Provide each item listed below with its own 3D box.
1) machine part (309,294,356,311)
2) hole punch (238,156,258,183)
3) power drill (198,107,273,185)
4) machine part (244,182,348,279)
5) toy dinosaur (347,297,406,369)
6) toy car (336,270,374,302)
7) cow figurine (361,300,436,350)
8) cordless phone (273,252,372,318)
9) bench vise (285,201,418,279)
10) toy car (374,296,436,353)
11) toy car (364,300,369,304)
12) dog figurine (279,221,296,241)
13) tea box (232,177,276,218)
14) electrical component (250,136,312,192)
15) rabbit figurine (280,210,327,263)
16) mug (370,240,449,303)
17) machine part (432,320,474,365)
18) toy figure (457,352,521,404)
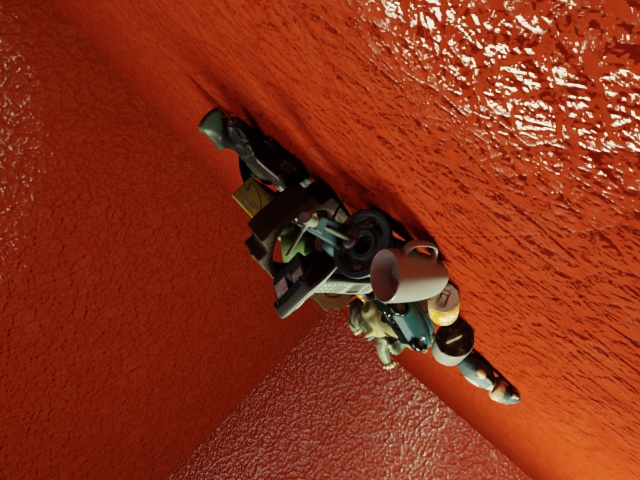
[{"bbox_3d":[0.036,0.124,1.595,0.179,0.179,0.056,48,169,-24],"label":"machine part"},{"bbox_3d":[-0.172,-0.173,1.385,0.116,0.092,0.142,48,177,5],"label":"hole punch"},{"bbox_3d":[-0.185,-0.229,1.213,0.208,0.086,0.231,30,168,37],"label":"power drill"},{"bbox_3d":[-0.037,-0.005,1.105,0.087,0.201,0.200,43,175,46],"label":"machine part"},{"bbox_3d":[0.159,0.234,1.581,0.405,0.131,0.191,32,145,48],"label":"toy dinosaur"},{"bbox_3d":[0.098,0.099,1.284,0.202,0.053,0.089,24,155,-27],"label":"toy car"},{"bbox_3d":[0.176,0.193,1.243,0.195,0.085,0.127,23,118,43],"label":"cow figurine"},{"bbox_3d":[0.013,0.096,1.052,0.184,0.146,0.089,9,-127,-31],"label":"cordless phone"},{"bbox_3d":[0.040,-0.005,0.912,0.240,0.128,0.224,24,-178,-45],"label":"bench vise"},{"bbox_3d":[0.186,0.141,1.084,0.161,0.103,0.109,56,170,-4],"label":"toy car"},{"bbox_3d":[0.188,0.183,1.363,0.073,0.056,0.202,48,155,-22],"label":"toy car"},{"bbox_3d":[-0.036,-0.023,1.494,0.172,0.121,0.191,6,-177,-43],"label":"dog figurine"},{"bbox_3d":[-0.133,-0.084,1.306,0.098,0.068,0.169,47,-175,15],"label":"tea box"},{"bbox_3d":[-0.076,-0.141,1.134,0.115,0.058,0.134,44,173,24],"label":"electrical component"},{"bbox_3d":[-0.003,-0.004,1.253,0.121,0.170,0.158,-89,-7,-59],"label":"rabbit figurine"},{"bbox_3d":[0.146,0.045,0.824,0.107,0.109,0.081,4,-148,-29],"label":"mug"},{"bbox_3d":[0.277,0.218,1.127,0.079,0.079,0.243,42,172,19],"label":"machine part"},{"bbox_3d":[0.378,0.314,1.202,0.154,0.057,0.064,42,-149,6],"label":"toy figure"}]
